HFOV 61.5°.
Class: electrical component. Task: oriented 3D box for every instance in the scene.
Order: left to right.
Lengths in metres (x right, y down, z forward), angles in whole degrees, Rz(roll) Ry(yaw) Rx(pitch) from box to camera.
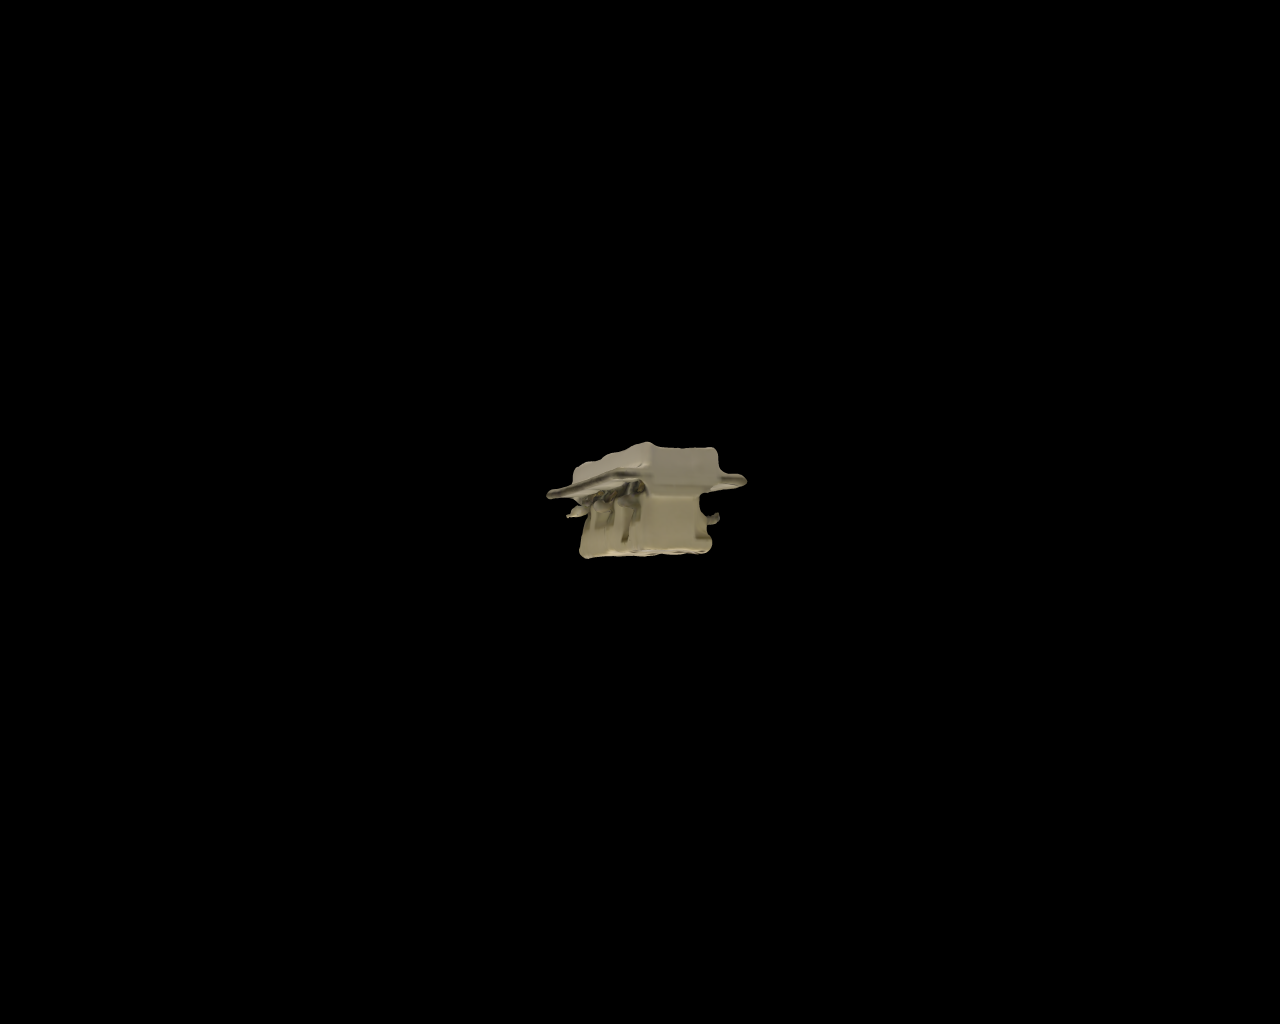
[{"bbox_3d":[0.001,-0.003,0.650,0.079,0.063,0.121,2,-5,-24],"label":"electrical component"}]
